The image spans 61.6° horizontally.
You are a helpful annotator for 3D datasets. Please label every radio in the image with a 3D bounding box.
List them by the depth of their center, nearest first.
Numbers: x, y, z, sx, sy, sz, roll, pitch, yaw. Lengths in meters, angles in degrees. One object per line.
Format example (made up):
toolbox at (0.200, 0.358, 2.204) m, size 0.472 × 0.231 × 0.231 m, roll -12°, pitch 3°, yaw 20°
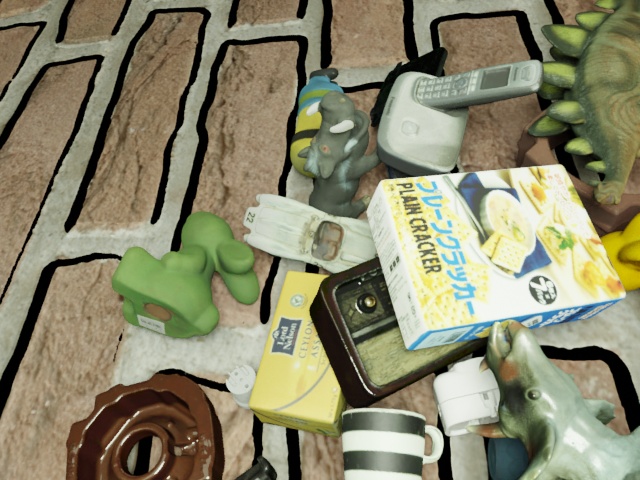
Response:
radio at (0.110, 0.073, 0.578) m, size 0.230 × 0.073 × 0.131 m, roll -19°, pitch 68°, yaw -23°

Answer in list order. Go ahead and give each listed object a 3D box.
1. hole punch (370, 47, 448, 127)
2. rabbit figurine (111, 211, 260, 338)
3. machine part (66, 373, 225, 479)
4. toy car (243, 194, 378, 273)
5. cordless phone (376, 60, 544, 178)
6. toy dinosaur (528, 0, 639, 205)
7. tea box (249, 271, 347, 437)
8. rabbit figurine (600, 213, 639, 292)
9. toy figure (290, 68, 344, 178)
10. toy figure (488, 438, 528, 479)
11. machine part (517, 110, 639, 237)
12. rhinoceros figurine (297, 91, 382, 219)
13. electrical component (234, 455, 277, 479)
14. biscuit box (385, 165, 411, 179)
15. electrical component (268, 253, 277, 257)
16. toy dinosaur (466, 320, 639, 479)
hole punch at (0.152, -0.212, 0.816) m, size 0.116 × 0.092 × 0.142 m, roll -8°, pitch 52°, yaw 43°
rabbit figurine at (-0.156, 0.029, 0.684) m, size 0.159 × 0.121 × 0.170 m, roll 12°, pitch 51°, yaw 13°
machine part at (-0.189, 0.235, 0.586) m, size 0.179 × 0.056 × 0.179 m, roll -5°, pitch 54°, yaw 7°
toy car at (-0.001, -0.002, 0.680) m, size 0.202 × 0.056 × 0.073 m, roll 17°, pitch 90°, yaw 7°
cordless phone at (0.169, -0.146, 0.644) m, size 0.184 × 0.088 × 0.146 m, roll -4°, pitch 53°, yaw 36°
toy dinosaur at (0.364, -0.212, 0.652) m, size 0.199 × 0.104 × 0.471 m, roll 15°, pitch 56°, yaw 24°
tea box at (-0.008, 0.126, 0.617) m, size 0.098 × 0.068 × 0.169 m, roll 5°, pitch 58°, yaw 13°
rabbit figurine at (0.370, 0.032, 0.573) m, size 0.173 × 0.162 × 0.122 m, roll 9°, pitch 69°, yaw 37°
toy figure at (0.000, -0.175, 0.813) m, size 0.089 × 0.082 × 0.180 m, roll -16°, pitch 60°, yaw 23°
toy figure at (0.244, 0.213, 0.514) m, size 0.155 × 0.064 × 0.058 m, roll 2°, pitch 22°, yaw 8°
machine part at (0.374, -0.100, 0.686) m, size 0.201 × 0.087 × 0.201 m, roll -37°, pitch 57°, yaw -12°
rhinoceros figurine at (0.021, -0.103, 0.699) m, size 0.112 × 0.190 × 0.073 m, roll -21°, pitch 49°, yaw -26°
electrical component at (-0.084, 0.284, 0.537) m, size 0.119 × 0.047 × 0.075 m, roll -31°, pitch 55°, yaw -12°
biscuit box at (0.128, -0.073, 0.730) m, size 0.063 × 0.059 × 0.203 m, roll -11°, pitch 55°, yaw 5°
electrical component at (-0.053, -0.005, 0.743) m, size 0.094 × 0.021 × 0.063 m, roll 17°, pitch 62°, yaw 20°
toy dinosaur at (0.300, 0.211, 0.406) m, size 0.405 × 0.192 × 0.131 m, roll 31°, pitch 45°, yaw 6°
